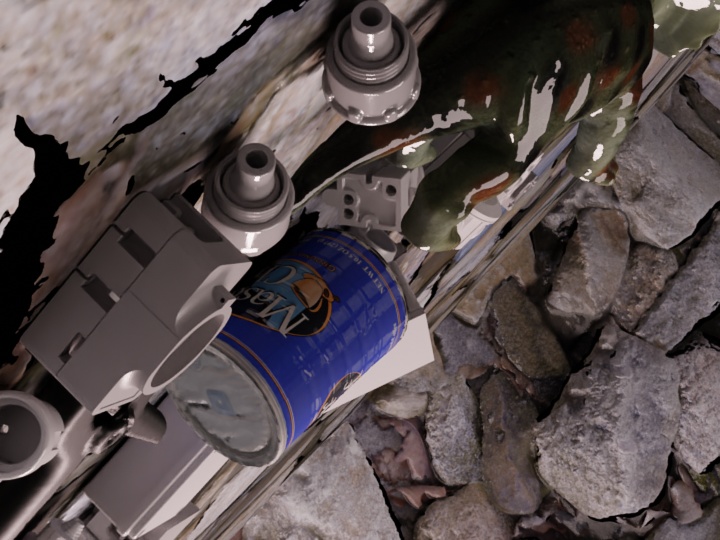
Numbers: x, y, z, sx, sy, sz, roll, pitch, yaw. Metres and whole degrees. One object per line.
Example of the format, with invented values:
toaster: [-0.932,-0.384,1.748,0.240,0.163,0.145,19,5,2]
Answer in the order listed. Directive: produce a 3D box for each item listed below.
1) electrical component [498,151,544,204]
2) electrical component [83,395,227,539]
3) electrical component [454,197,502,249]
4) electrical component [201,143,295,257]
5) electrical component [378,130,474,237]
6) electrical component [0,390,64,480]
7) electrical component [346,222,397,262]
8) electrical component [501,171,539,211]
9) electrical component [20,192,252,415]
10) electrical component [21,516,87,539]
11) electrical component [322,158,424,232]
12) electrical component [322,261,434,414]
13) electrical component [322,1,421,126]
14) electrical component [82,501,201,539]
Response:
electrical component: [0.143,-0.110,1.100,0.058,0.057,0.078,-40,169,-42]
electrical component: [-0.147,0.147,0.848,0.108,0.056,0.109,-48,172,5]
electrical component: [0.080,-0.062,0.936,0.051,0.080,0.080,-45,173,26]
electrical component: [-0.052,-0.036,0.504,0.043,0.043,0.062,-43,170,-26]
electrical component: [0.047,-0.067,0.797,0.096,0.062,0.061,-45,172,-15]
electrical component: [-0.161,0.077,0.506,0.040,0.040,0.046,-46,177,-8]
electrical component: [0.000,0.000,0.901,0.077,0.044,0.079,-50,153,20]
electrical component: [0.158,-0.104,1.185,0.081,0.064,0.042,-45,173,-10]
electrical component: [-0.097,0.017,0.484,0.089,0.056,0.050,-48,172,11]
electrical component: [-0.231,0.211,0.777,0.081,0.043,0.043,-46,172,-5]
electrical component: [0.016,-0.055,0.723,0.055,0.066,0.048,-49,143,-58]
electrical component: [-0.025,0.061,0.851,0.150,0.061,0.089,-25,151,-5]
electrical component: [0.005,-0.099,0.494,0.048,0.048,0.062,-45,165,-14]
electrical component: [-0.222,0.247,0.932,0.150,0.062,0.089,-48,172,6]
